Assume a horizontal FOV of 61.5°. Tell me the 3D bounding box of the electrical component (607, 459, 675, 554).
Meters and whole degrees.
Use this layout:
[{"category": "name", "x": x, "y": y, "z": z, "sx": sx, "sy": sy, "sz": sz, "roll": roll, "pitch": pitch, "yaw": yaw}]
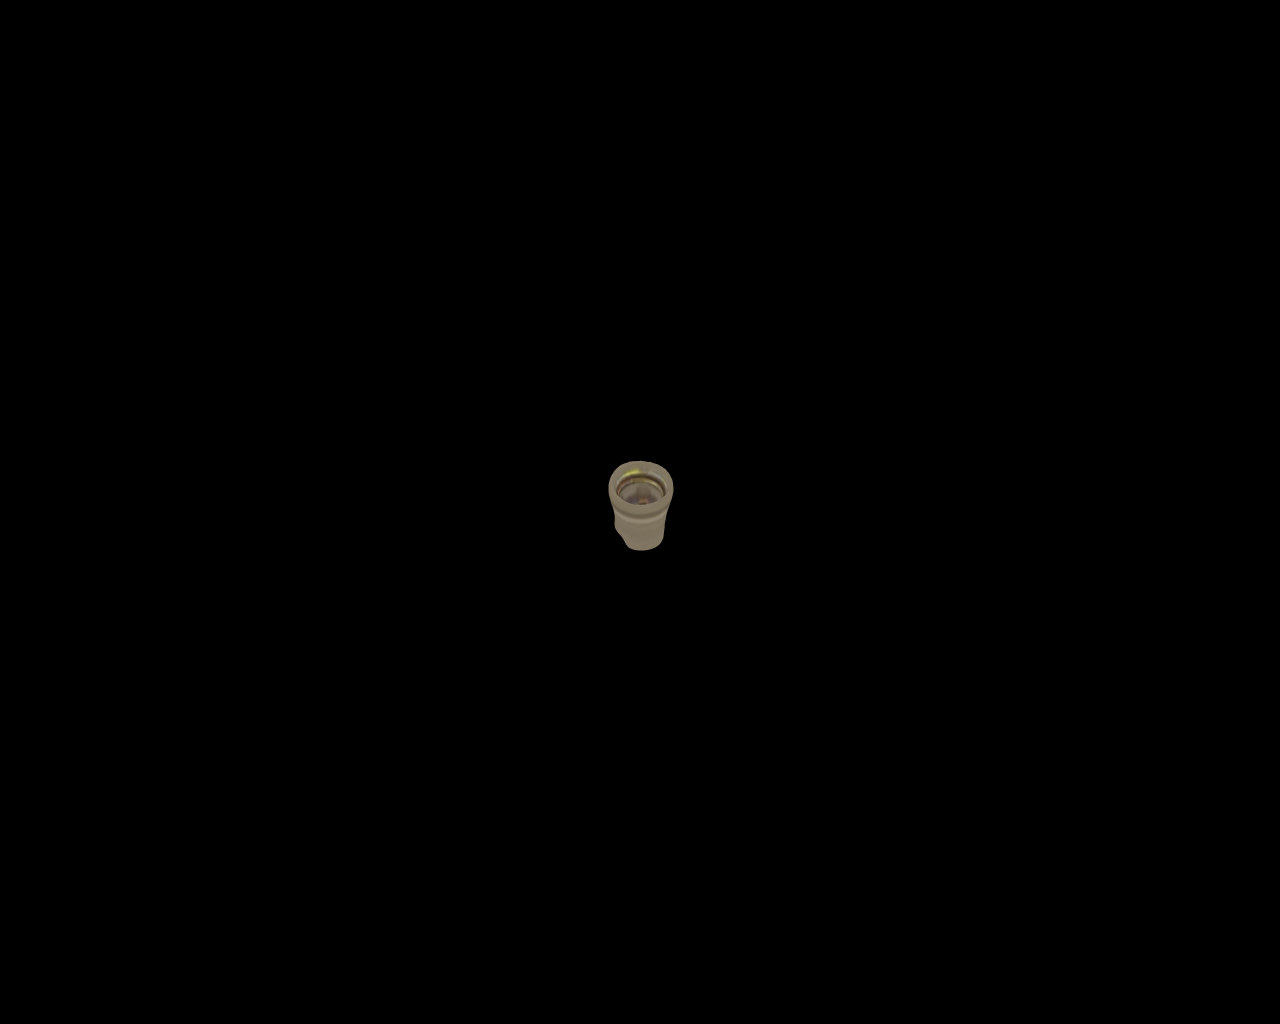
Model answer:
[{"category": "electrical component", "x": 0.001, "y": -0.003, "z": 0.650, "sx": 0.040, "sy": 0.040, "sz": 0.046, "roll": 0, "pitch": -43, "yaw": 0}]
